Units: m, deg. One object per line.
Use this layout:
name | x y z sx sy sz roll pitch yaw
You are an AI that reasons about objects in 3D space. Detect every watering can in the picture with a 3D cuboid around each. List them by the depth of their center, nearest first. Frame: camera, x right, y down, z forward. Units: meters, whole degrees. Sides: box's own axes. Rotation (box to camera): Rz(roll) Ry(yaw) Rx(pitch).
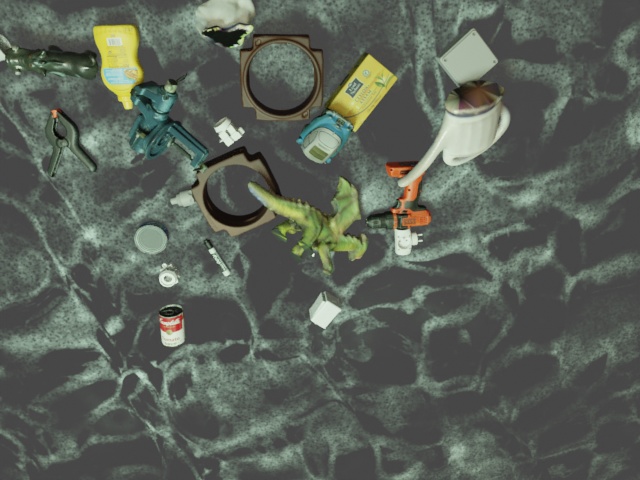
watering can | 0.344 -0.267 1.293 0.350 0.106 0.219 -27 141 -13

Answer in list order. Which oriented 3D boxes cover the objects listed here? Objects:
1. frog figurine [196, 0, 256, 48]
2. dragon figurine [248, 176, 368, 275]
frog figurine | -0.220 -0.532 1.184 0.137 0.121 0.161 -12 78 8
dragon figurine | 0.004 -0.069 1.364 0.246 0.122 0.403 -49 124 -22
